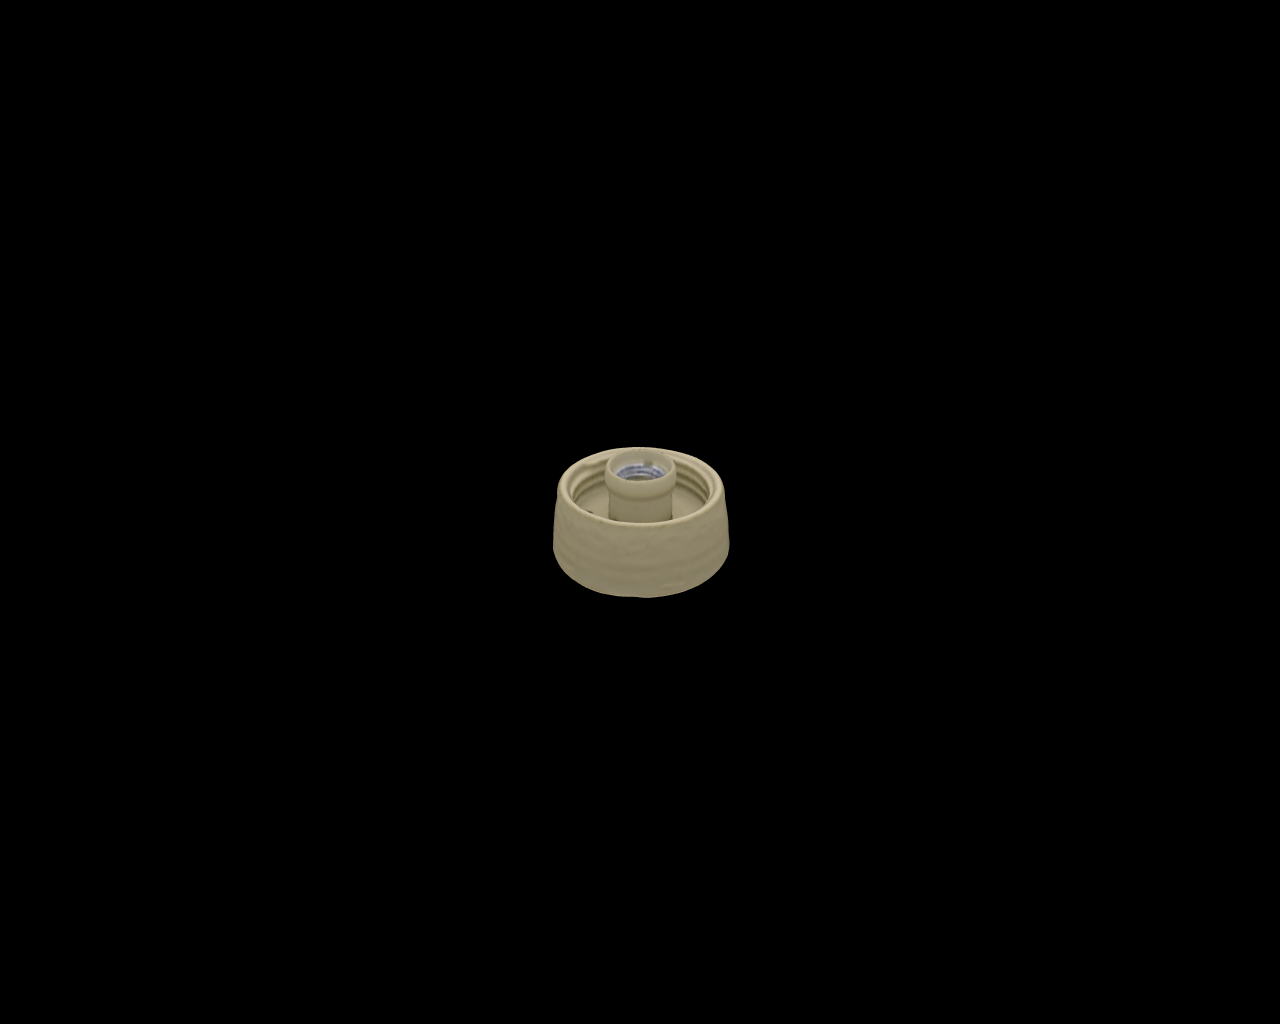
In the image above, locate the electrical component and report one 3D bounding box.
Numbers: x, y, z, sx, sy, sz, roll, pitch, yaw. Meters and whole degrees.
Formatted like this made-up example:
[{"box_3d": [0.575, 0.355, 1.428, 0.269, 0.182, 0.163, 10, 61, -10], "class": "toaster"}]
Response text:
[{"box_3d": [0.001, -0.003, 0.650, 0.108, 0.060, 0.108, 0, 31, 0], "class": "electrical component"}]
